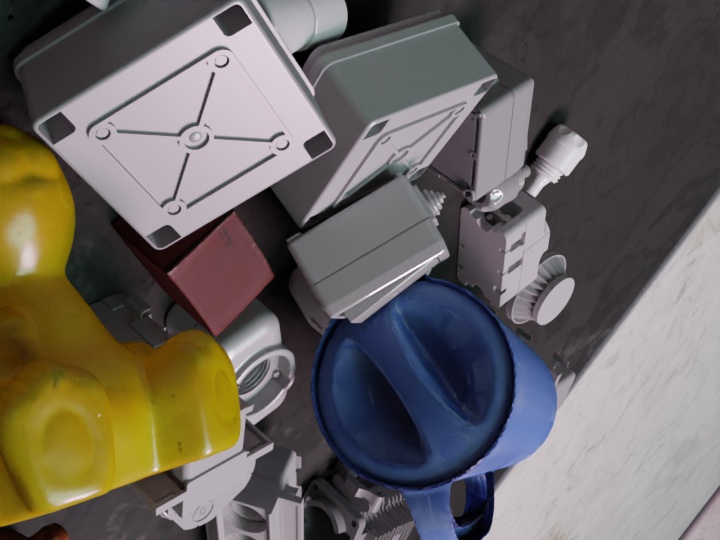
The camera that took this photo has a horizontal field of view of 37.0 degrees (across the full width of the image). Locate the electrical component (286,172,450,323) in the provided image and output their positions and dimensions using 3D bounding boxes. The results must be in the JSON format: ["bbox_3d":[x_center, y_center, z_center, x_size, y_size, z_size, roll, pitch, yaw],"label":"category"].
[{"bbox_3d":[0.014,-0.013,0.648,0.096,0.061,0.062,-31,174,4],"label":"electrical component"}]

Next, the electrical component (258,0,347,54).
[{"bbox_3d":[-0.038,-0.132,0.570,0.065,0.044,0.044,-26,142,-45],"label":"electrical component"}]

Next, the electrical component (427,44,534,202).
[{"bbox_3d":[0.079,-0.108,0.734,0.061,0.062,0.096,-35,146,-27],"label":"electrical component"}]

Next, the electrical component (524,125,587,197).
[{"bbox_3d":[0.159,-0.088,0.893,0.061,0.035,0.035,-54,150,8],"label":"electrical component"}]

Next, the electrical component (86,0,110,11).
[{"bbox_3d":[-0.111,-0.144,0.451,0.055,0.045,0.045,-55,150,4],"label":"electrical component"}]

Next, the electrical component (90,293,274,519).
[{"bbox_3d":[-0.116,0.070,0.598,0.079,0.121,0.063,-25,138,-39],"label":"electrical component"}]

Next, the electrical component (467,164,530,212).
[{"bbox_3d":[0.112,-0.070,0.848,0.061,0.035,0.035,-27,142,-39],"label":"electrical component"}]

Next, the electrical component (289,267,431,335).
[{"bbox_3d":[0.000,0.000,0.749,0.095,0.054,0.059,-45,149,-12],"label":"electrical component"}]

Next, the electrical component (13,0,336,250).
[{"bbox_3d":[-0.084,-0.079,0.504,0.109,0.056,0.108,-30,142,5],"label":"electrical component"}]

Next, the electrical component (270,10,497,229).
[{"bbox_3d":[0.007,-0.088,0.628,0.109,0.056,0.108,-26,164,-37],"label":"electrical component"}]

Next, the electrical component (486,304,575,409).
[{"bbox_3d":[0.119,0.081,0.932,0.063,0.121,0.078,-24,140,-43],"label":"electrical component"}]

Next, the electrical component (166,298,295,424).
[{"bbox_3d":[-0.082,0.058,0.694,0.054,0.059,0.095,-36,146,-26],"label":"electrical component"}]

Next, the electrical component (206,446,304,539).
[{"bbox_3d":[-0.077,0.190,0.831,0.121,0.079,0.063,93,15,-45],"label":"electrical component"}]

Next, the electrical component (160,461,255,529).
[{"bbox_3d":[-0.116,0.132,0.735,0.080,0.051,0.080,-34,145,-27],"label":"electrical component"}]

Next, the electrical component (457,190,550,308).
[{"bbox_3d":[0.119,-0.023,0.891,0.056,0.050,0.089,-35,146,-26],"label":"electrical component"}]
